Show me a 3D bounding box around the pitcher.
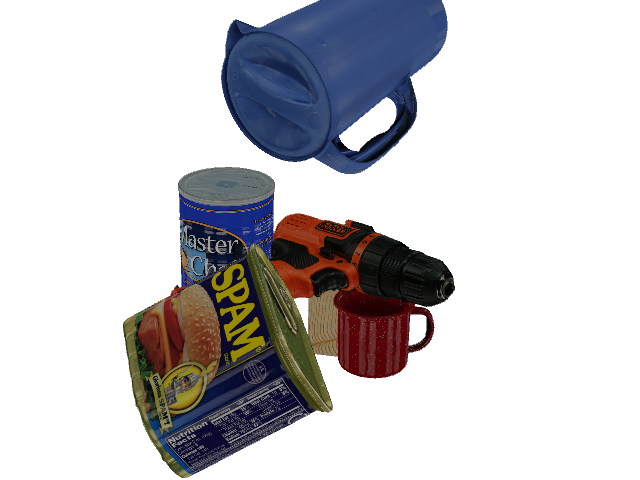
[{"bbox_3d":[0.031,-0.178,1.077,0.145,0.149,0.242,16,38,35],"label":"pitcher"}]

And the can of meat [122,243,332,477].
[{"bbox_3d":[-0.051,0.062,0.554,0.084,0.057,0.102,-28,39,5],"label":"can of meat"}]

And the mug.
[{"bbox_3d":[0.073,0.104,1.224,0.117,0.081,0.093,-3,23,-8],"label":"mug"}]

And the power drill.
[{"bbox_3d":[-0.011,0.043,0.860,0.185,0.057,0.187,16,32,41],"label":"power drill"}]

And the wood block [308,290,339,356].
[{"bbox_3d":[0.049,0.082,1.511,0.091,0.090,0.206,5,21,11],"label":"wood block"}]

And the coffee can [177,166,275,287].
[{"bbox_3d":[-0.101,0.003,1.152,0.103,0.140,0.103,1,23,-1],"label":"coffee can"}]
